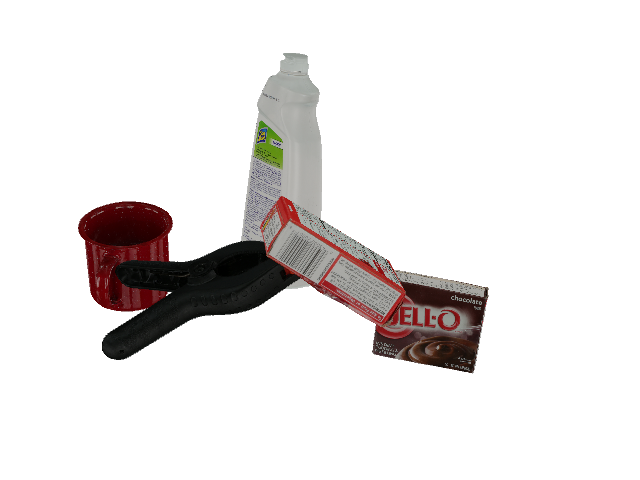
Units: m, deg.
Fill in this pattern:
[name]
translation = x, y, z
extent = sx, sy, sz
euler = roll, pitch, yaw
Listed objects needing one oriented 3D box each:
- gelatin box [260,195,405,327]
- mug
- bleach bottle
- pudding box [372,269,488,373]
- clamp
[gelatin box]
translation = 0.007, 0.012, 0.670
extent = 0.089, 0.030, 0.073
euler = 32, 9, -13
[mug]
translation = -0.196, 0.024, 1.068
extent = 0.093, 0.081, 0.117
euler = 6, 31, 7
[bleach bottle]
translation = -0.035, -0.080, 1.189
extent = 0.067, 0.251, 0.103
euler = -9, 24, -40
[pudding box]
translation = 0.117, 0.085, 1.138
extent = 0.113, 0.090, 0.039
euler = 9, 23, 7
[clamp]
translation = -0.099, 0.044, 0.864
extent = 0.172, 0.039, 0.120
euler = -13, 38, 14
